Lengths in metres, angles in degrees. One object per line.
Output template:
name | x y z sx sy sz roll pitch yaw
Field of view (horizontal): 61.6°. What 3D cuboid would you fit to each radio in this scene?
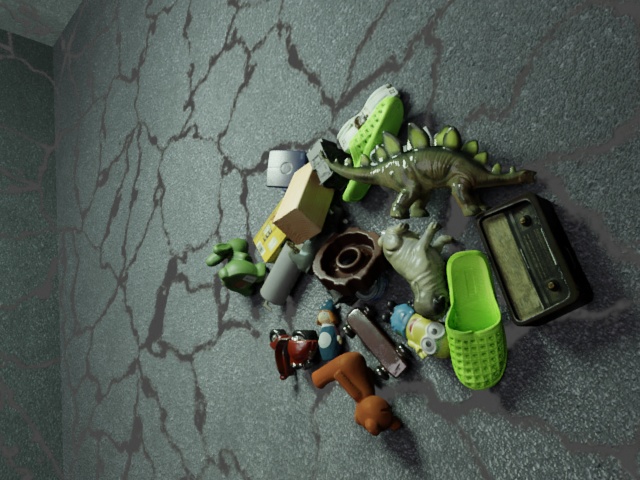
radio | 0.393 0.034 0.995 0.131 0.073 0.229 -33 62 37

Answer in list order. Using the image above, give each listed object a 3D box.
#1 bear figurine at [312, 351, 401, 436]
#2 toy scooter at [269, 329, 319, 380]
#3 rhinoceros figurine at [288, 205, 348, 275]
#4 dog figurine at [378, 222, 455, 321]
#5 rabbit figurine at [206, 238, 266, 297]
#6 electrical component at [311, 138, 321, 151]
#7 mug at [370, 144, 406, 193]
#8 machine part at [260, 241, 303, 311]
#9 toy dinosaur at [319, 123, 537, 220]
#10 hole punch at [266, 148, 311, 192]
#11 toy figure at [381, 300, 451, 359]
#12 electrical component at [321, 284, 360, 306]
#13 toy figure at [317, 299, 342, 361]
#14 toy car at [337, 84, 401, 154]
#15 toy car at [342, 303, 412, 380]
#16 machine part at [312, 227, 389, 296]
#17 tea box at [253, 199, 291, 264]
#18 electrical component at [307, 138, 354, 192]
bear figurine | 0.087 0.359 1.223 0.132 0.120 0.196 -44 60 36
toy scooter | -0.071 0.302 1.415 0.184 0.075 0.135 -10 76 47
rhinoceros figurine | -0.003 -0.004 1.371 0.190 0.073 0.112 -59 25 -5
dog figurine | 0.192 0.070 1.126 0.172 0.121 0.190 -7 64 45
rabbit figurine | -0.256 0.066 1.602 0.121 0.159 0.170 -55 34 36
electrical component | 0.011 -0.231 1.454 0.063 0.021 0.094 -55 50 23
mug | 0.175 -0.179 1.232 0.107 0.109 0.081 -30 21 26
machine part | -0.096 0.090 1.471 0.079 0.079 0.243 47 116 39
toy dinosaur | 0.205 -0.142 1.136 0.472 0.105 0.198 0 92 26
hole punch | -0.085 -0.193 1.500 0.116 0.092 0.142 1 81 41
toy figure | 0.216 0.186 1.145 0.180 0.089 0.082 26 116 53
electrical component | 0.045 0.106 1.333 0.047 0.075 0.119 -48 50 28
toy figure | 0.024 0.223 1.348 0.064 0.057 0.154 -7 74 5
toy car | 0.122 -0.297 1.330 0.201 0.056 0.073 -45 55 31
toy car | 0.132 0.234 1.239 0.089 0.053 0.202 -47 52 5
machine part | 0.073 0.050 1.264 0.179 0.056 0.179 -17 43 16
tea box | -0.104 -0.023 1.503 0.169 0.068 0.098 -49 54 27
electrical component | 0.032 -0.192 1.362 0.058 0.115 0.134 -39 60 32
